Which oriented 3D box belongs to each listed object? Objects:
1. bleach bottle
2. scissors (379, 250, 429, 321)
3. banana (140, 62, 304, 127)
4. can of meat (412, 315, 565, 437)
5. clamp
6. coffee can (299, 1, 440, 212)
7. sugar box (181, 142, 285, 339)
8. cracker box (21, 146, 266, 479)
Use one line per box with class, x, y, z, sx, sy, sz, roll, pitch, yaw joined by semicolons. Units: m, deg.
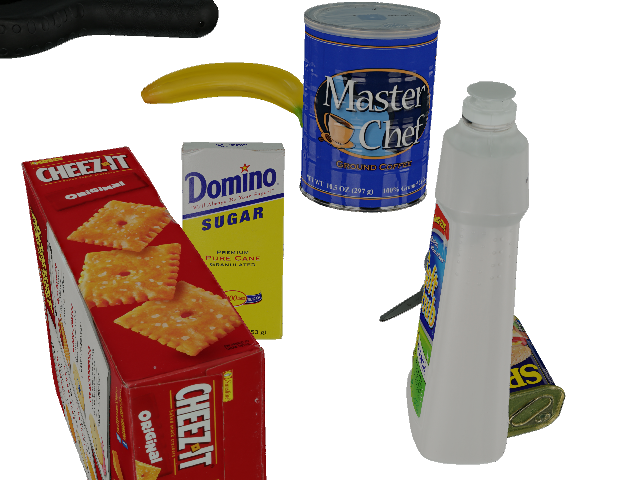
bleach bottle;0.096;0.018;0.680;0.068;0.251;0.102;1;30;0
scissors;0.121;0.047;1.250;0.201;0.016;0.096;-11;40;-35
banana;-0.095;-0.165;1.149;0.198;0.037;0.069;9;44;18
can of meat;0.134;0.113;0.872;0.102;0.057;0.084;-12;47;-11
clamp;-0.159;-0.142;0.625;0.171;0.039;0.120;-11;31;-28
coffee can;0.036;-0.105;0.827;0.103;0.140;0.103;2;23;-1
sugar box;-0.079;0.001;0.965;0.093;0.176;0.048;-1;15;-5
cracker box;-0.095;0.069;0.567;0.072;0.164;0.214;-12;34;-21
